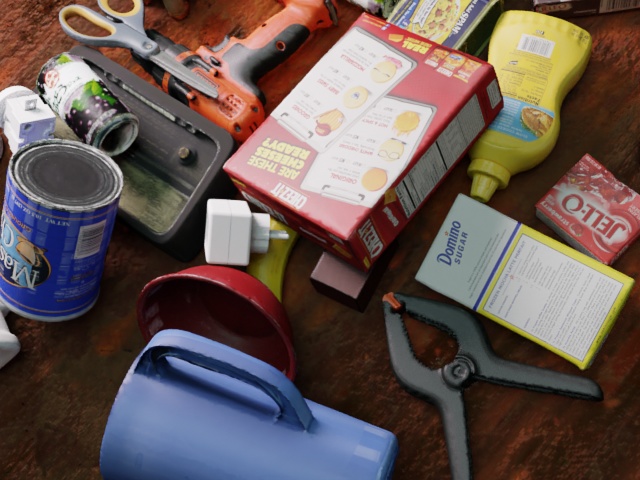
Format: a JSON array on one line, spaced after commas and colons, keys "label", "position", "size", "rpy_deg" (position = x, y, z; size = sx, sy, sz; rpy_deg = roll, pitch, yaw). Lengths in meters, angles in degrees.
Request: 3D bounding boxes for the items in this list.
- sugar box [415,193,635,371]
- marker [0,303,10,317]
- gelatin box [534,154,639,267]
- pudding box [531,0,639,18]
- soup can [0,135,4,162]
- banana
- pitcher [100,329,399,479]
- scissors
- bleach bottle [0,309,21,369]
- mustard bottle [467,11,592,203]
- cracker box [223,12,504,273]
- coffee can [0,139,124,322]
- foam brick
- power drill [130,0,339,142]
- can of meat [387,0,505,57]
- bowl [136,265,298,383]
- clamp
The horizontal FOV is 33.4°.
[{"label": "sugar box", "position": [0.186, 0.037, 0.976], "size": [0.176, 0.048, 0.093], "rpy_deg": [29, 94, 20]}, {"label": "marker", "position": [-0.286, 0.029, 1.083], "size": [0.020, 0.020, 0.121], "rpy_deg": [39, 82, 19]}, {"label": "gelatin box", "position": [0.258, -0.025, 1.000], "size": [0.073, 0.030, 0.089], "rpy_deg": [-44, 70, -6]}, {"label": "pudding box", "position": [0.268, -0.273, 1.076], "size": [0.113, 0.039, 0.090], "rpy_deg": [-4, 70, 8]}, {"label": "soup can", "position": [-0.378, -0.110, 1.101], "size": [0.068, 0.102, 0.068], "rpy_deg": [-3, 72, 8]}, {"label": "banana", "position": [-0.025, -0.002, 1.041], "size": [0.069, 0.037, 0.197], "rpy_deg": [22, 78, -2]}, {"label": "pitcher", "position": [-0.058, 0.177, 0.928], "size": [0.243, 0.149, 0.145], "rpy_deg": [17, 81, 10]}, {"label": "scissors", "position": [-0.170, -0.208, 1.091], "size": [0.202, 0.016, 0.096], "rpy_deg": [22, 56, 14]}, {"label": "bleach bottle", "position": [-0.386, 0.023, 1.071], "size": [0.103, 0.068, 0.251], "rpy_deg": [-37, 66, 24]}, {"label": "mustard bottle", "position": [0.187, -0.124, 1.030], "size": [0.096, 0.058, 0.191], "rpy_deg": [20, 76, 16]}, {"label": "cracker box", "position": [0.042, -0.095, 0.994], "size": [0.164, 0.072, 0.213], "rpy_deg": [31, 74, 35]}, {"label": "coffee can", "position": [-0.246, -0.008, 0.994], "size": [0.102, 0.140, 0.103], "rpy_deg": [13, 38, -11]}, {"label": "foam brick", "position": [0.033, 0.020, 1.012], "size": [0.051, 0.053, 0.078], "rpy_deg": [25, 77, 17]}, {"label": "power drill", "position": [-0.086, -0.213, 1.110], "size": [0.185, 0.057, 0.187], "rpy_deg": [39, 84, 22]}, {"label": "can of meat", "position": [0.122, -0.215, 1.073], "size": [0.084, 0.057, 0.102], "rpy_deg": [35, 81, 20]}, {"label": "bowl", "position": [-0.085, 0.077, 0.980], "size": [0.162, 0.162, 0.055], "rpy_deg": [18, 45, 15]}, {"label": "clamp", "position": [0.124, 0.133, 0.967], "size": [0.210, 0.036, 0.164], "rpy_deg": [40, 82, 21]}]
